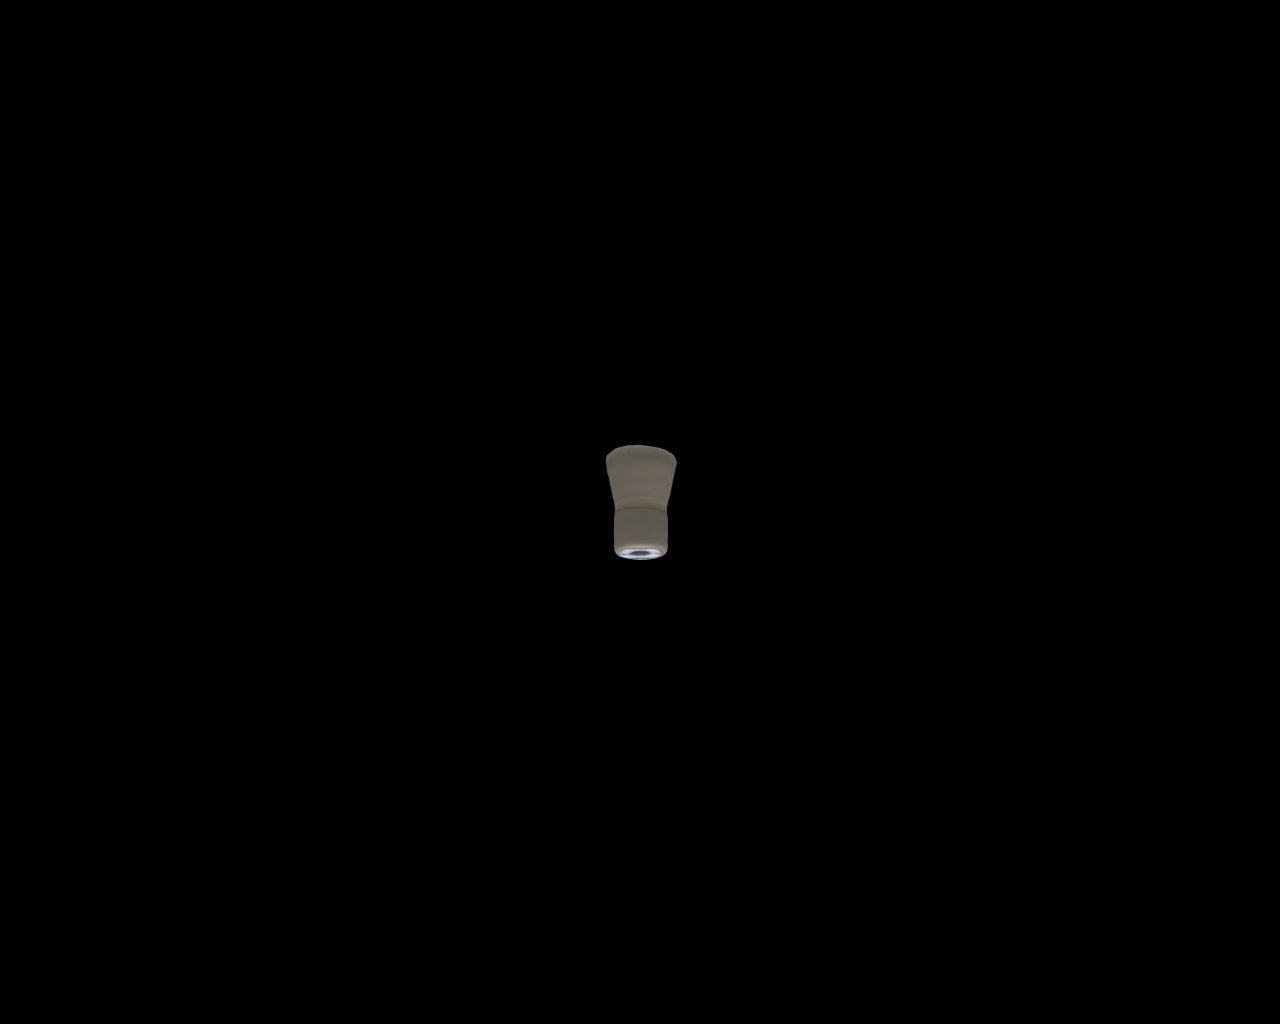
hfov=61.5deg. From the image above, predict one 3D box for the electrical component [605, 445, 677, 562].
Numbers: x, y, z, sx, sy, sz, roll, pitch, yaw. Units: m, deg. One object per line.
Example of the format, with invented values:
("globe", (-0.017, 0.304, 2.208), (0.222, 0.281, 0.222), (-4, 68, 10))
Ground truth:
("electrical component", (0.001, -0.003, 0.650), (0.044, 0.065, 0.044), (0, -19, 0))
